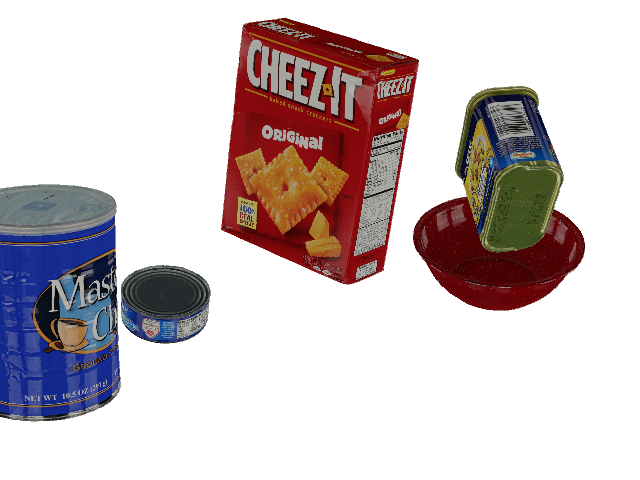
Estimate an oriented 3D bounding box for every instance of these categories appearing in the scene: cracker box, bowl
[{"bbox_3d":[-0.007,-0.085,1.011,0.164,0.214,0.071,24,29,32],"label":"cracker box"},{"bbox_3d":[0.169,0.019,1.024,0.162,0.055,0.162,-1,33,0],"label":"bowl"}]

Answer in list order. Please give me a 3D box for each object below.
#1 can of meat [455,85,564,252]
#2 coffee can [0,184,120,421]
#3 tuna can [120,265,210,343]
[{"bbox_3d":[0.145,-0.053,0.824,0.057,0.084,0.102,-4,-40,-7],"label":"can of meat"},{"bbox_3d":[-0.194,0.041,0.750,0.103,0.140,0.103,2,18,-1],"label":"coffee can"},{"bbox_3d":[-0.150,0.061,1.033,0.086,0.034,0.086,6,33,-4],"label":"tuna can"}]
